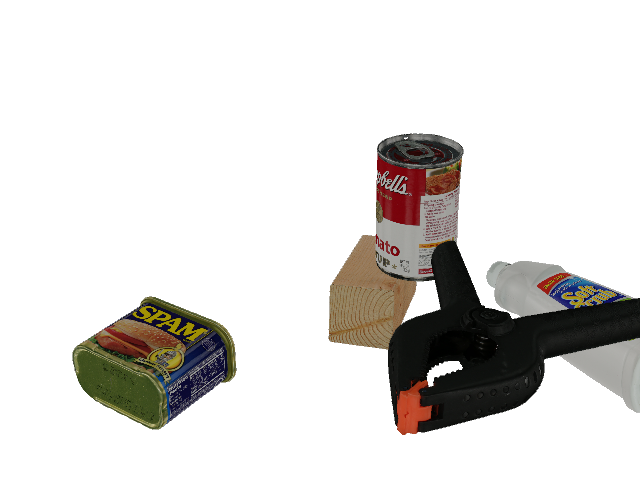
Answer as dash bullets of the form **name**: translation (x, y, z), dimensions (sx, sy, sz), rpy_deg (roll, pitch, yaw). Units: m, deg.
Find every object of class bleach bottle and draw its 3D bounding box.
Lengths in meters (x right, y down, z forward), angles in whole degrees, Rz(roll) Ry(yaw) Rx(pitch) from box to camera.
- **bleach bottle**: translation (0.247, 0.076, 1.039), dimensions (0.102, 0.068, 0.251), rpy_deg (-17, 26, -27)

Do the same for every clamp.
- **clamp**: translation (0.098, 0.057, 0.673), dimensions (0.165, 0.036, 0.209), rpy_deg (20, 31, 36)

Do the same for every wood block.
- **wood block**: translation (0.080, 0.070, 1.547), dimensions (0.091, 0.090, 0.206), rpy_deg (6, 21, 13)

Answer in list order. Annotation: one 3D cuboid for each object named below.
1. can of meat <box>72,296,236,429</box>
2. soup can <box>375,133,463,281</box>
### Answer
- **can of meat**: translation (-0.133, 0.096, 0.847), dimensions (0.102, 0.057, 0.083), rpy_deg (18, 34, 31)
- **soup can**: translation (0.078, -0.027, 0.858), dimensions (0.068, 0.102, 0.068), rpy_deg (0, 27, 0)
